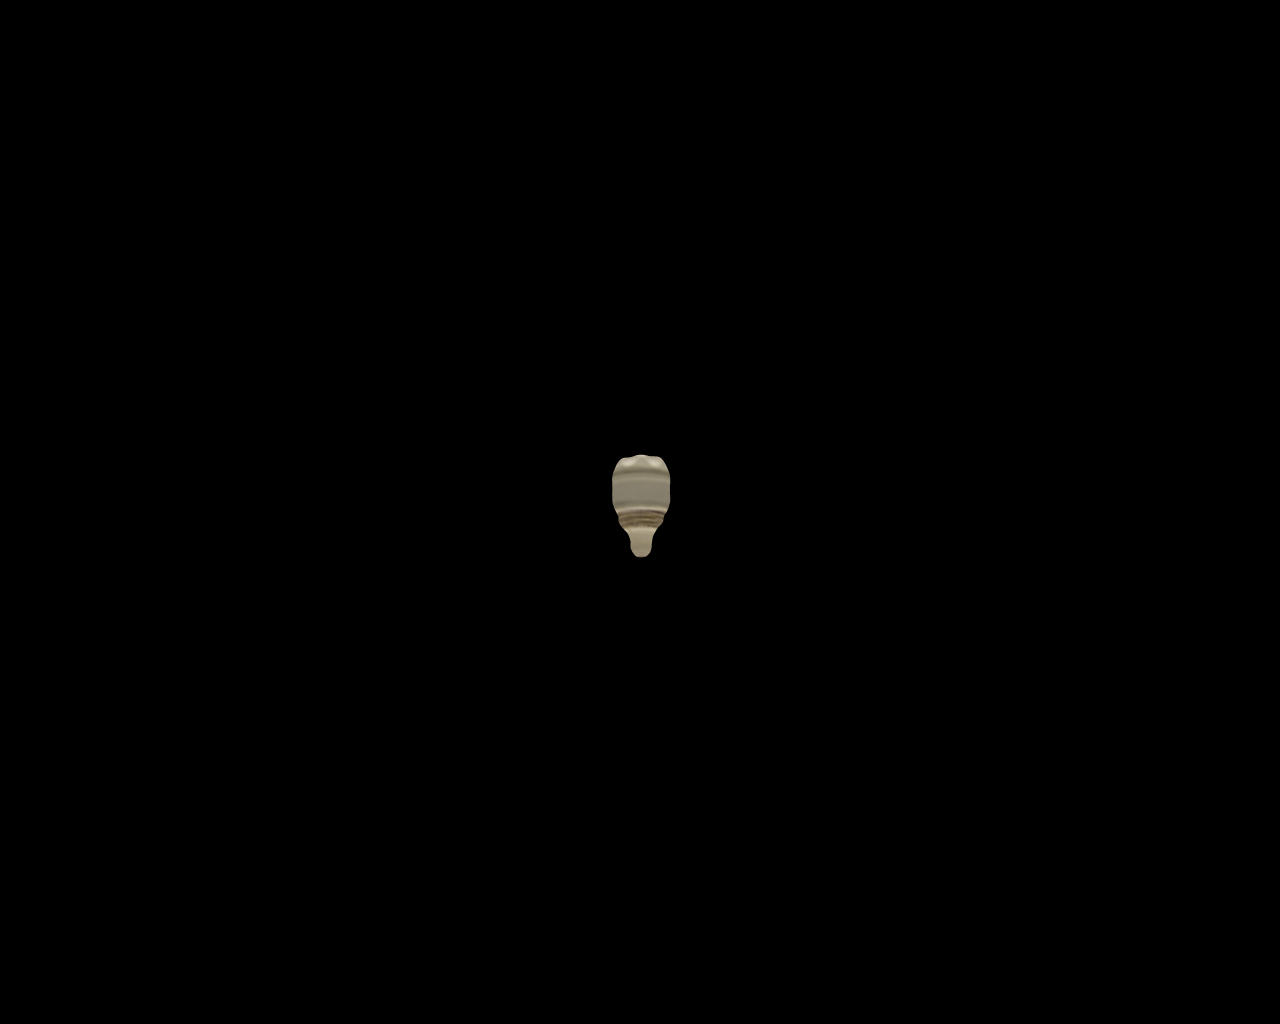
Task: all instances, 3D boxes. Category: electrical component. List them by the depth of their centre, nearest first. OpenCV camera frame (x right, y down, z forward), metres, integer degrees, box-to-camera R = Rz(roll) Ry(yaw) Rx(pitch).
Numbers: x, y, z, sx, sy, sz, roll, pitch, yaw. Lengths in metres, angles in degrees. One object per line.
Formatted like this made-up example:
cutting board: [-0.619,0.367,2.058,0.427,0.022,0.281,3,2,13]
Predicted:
electrical component: [0.001,-0.003,0.650,0.035,0.061,0.035,0,-8,0]
